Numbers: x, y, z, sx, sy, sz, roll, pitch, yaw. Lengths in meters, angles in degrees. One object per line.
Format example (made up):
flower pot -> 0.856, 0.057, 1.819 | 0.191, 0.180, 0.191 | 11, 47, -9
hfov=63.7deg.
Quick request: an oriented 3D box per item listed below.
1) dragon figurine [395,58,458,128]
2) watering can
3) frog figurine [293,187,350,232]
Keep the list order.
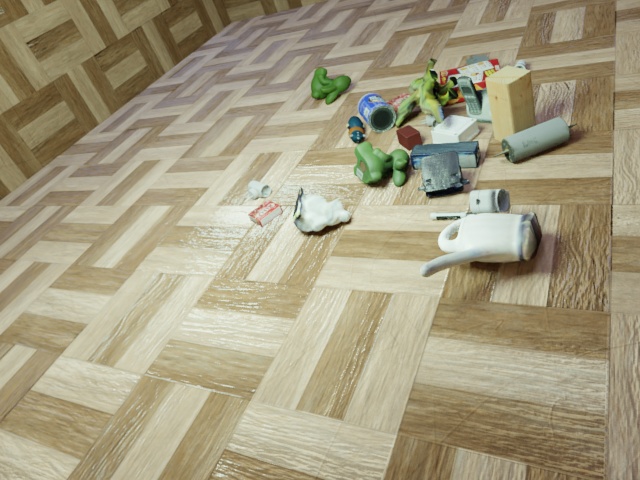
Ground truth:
dragon figurine -> 0.350, -0.471, 1.787 | 0.121, 0.420, 0.238 | 32, -43, -16
watering can -> 0.367, 0.010, 1.148 | 0.224, 0.102, 0.353 | 0, 22, 31
frog figurine -> 0.005, -0.076, 1.509 | 0.159, 0.120, 0.140 | 14, 27, -10
